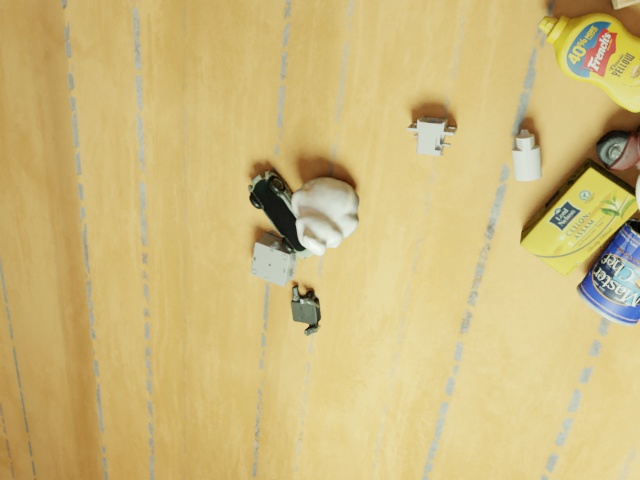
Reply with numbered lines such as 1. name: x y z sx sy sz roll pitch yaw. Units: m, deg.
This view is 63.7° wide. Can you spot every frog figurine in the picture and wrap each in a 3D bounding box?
1. frog figurine: 0.003 -0.049 0.969 0.138 0.162 0.120 36 119 7

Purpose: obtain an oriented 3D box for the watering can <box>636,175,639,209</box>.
1. watering can: 0.615 -0.035 0.682 0.349 0.106 0.219 31 124 8
